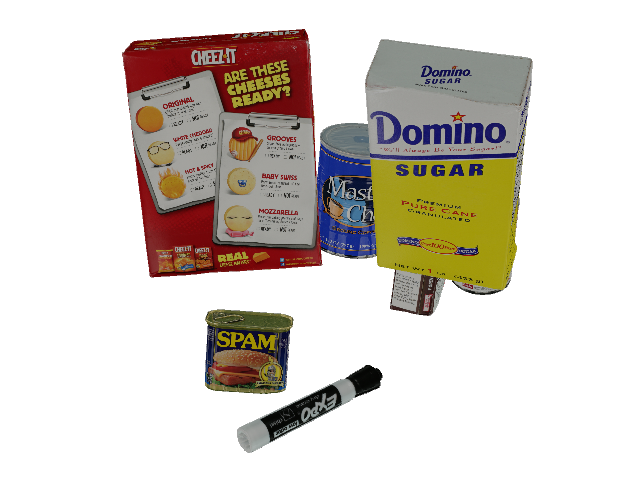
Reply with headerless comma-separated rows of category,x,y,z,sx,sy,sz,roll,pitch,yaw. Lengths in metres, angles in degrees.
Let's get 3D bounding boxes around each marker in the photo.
marker,-0.005,0.117,0.755,0.120,0.020,0.020,-22,12,-32

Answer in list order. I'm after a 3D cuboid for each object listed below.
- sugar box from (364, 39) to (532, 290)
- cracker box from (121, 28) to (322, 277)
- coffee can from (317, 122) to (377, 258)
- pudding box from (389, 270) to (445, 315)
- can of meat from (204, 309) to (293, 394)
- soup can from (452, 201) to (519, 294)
sugar box,0.080,-0.042,0.674,0.093,0.048,0.176,10,-35,15
cracker box,-0.085,-0.079,0.982,0.164,0.214,0.072,-4,21,-1
coffee can,0.045,-0.063,1.328,0.103,0.140,0.103,4,27,-2
pudding box,0.092,-0.006,0.888,0.039,0.090,0.113,12,39,11
can of meat,-0.086,0.131,1.251,0.102,0.084,0.057,4,13,-1
soup can,0.172,-0.002,1.127,0.068,0.102,0.068,-1,35,1
